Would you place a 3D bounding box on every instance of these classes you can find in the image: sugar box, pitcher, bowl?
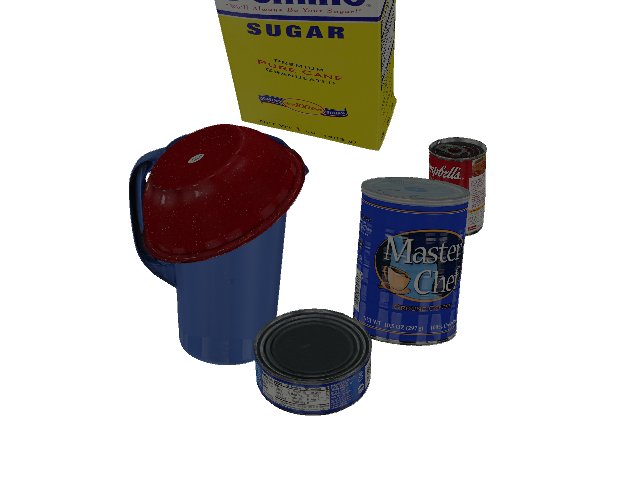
[{"bbox_3d":[-0.006,-0.117,0.587,0.093,0.048,0.176,13,-21,10],"label":"sugar box"},{"bbox_3d":[-0.111,0.008,1.159,0.149,0.243,0.144,24,32,38],"label":"pitcher"},{"bbox_3d":[-0.097,-0.053,0.940,0.162,0.055,0.162,-19,35,14],"label":"bowl"}]

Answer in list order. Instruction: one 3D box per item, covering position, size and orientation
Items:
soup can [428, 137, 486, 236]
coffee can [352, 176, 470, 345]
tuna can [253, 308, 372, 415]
[{"bbox_3d":[0.162,-0.064,1.272,0.068,0.102,0.068,-2,27,1],"label":"soup can"},{"bbox_3d":[0.085,0.017,1.019,0.103,0.140,0.103,3,14,-1],"label":"coffee can"},{"bbox_3d":[-0.005,0.088,0.777,0.086,0.034,0.086,-1,33,1],"label":"tuna can"}]
